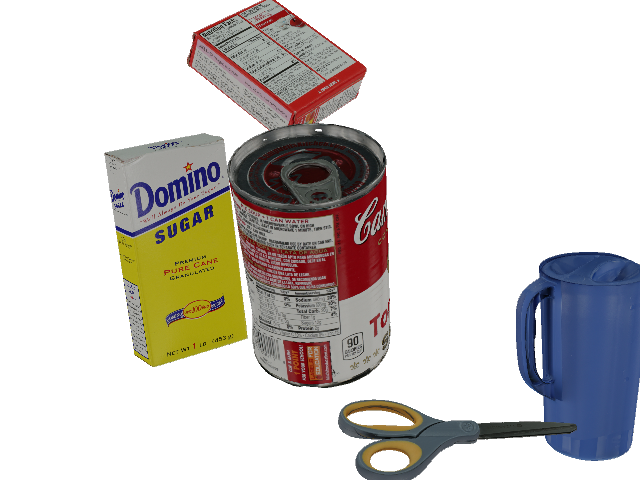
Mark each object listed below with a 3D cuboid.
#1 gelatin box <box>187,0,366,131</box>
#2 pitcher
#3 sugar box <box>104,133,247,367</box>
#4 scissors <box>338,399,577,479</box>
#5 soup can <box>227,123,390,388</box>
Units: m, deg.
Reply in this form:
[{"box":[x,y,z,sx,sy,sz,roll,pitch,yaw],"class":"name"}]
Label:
[{"box":[-0.028,-0.110,0.676,0.089,0.030,0.073,39,49,17],"class":"gelatin box"},{"box":[0.324,0.144,1.313,0.149,0.243,0.144,4,17,21],"class":"pitcher"},{"box":[-0.117,0.007,0.882,0.093,0.176,0.048,-16,21,-30],"class":"sugar box"},{"box":[0.113,0.170,0.879,0.202,0.016,0.096,8,36,5],"class":"scissors"},{"box":[-0.003,0.008,0.481,0.068,0.102,0.068,-3,35,2],"class":"soup can"}]
